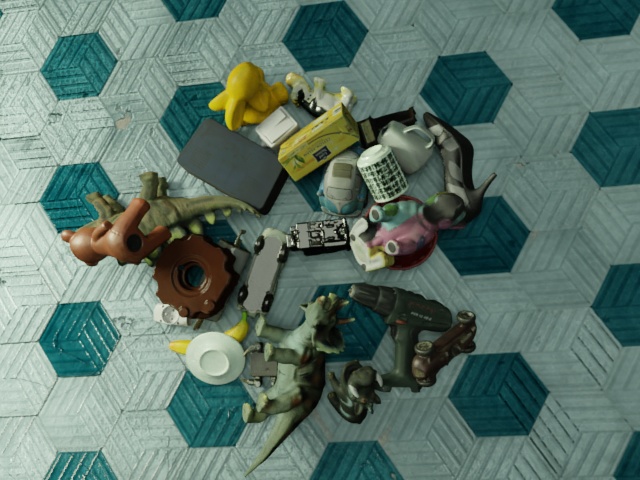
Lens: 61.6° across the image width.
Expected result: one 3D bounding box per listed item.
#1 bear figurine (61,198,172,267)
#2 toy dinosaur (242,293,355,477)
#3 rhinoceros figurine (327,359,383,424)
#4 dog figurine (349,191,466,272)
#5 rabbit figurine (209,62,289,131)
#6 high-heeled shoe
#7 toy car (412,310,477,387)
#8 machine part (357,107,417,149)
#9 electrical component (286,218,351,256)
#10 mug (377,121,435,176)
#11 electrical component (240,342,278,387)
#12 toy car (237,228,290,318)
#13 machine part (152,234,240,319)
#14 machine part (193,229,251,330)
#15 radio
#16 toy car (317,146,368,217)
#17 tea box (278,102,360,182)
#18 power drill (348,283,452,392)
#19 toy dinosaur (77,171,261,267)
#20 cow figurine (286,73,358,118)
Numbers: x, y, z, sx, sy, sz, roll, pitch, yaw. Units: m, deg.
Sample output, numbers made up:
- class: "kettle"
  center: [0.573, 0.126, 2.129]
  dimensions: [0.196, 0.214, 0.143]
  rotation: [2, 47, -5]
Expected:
- class: "bear figurine"
  center: [-0.432, -0.006, 1.126]
  dimensions: [0.196, 0.120, 0.132]
  rotation: [0, 44, 38]
- class: "toy dinosaur"
  center: [-0.046, 0.284, 1.111]
  dimensions: [0.192, 0.131, 0.404]
  rotation: [8, 99, -23]
- class: "rhinoceros figurine"
  center: [0.069, 0.301, 1.061]
  dimensions: [0.073, 0.190, 0.112]
  rotation: [-16, 52, -19]
- class: "dog figurine"
  center: [0.188, -0.027, 1.080]
  dimensions: [0.219, 0.191, 0.108]
  rotation: [-18, 75, -30]
- class: "rabbit figurine"
  center: [-0.166, -0.325, 1.179]
  dimensions: [0.162, 0.173, 0.122]
  rotation: [-41, 84, -4]
- class: "high-heeled shoe"
  center: [0.272, -0.153, 1.168]
  dimensions: [0.145, 0.086, 0.249]
  rotation: [-50, 61, 27]
- class: "toy car"
  center: [0.255, 0.213, 1.061]
  dimensions: [0.053, 0.202, 0.089]
  rotation: [17, 122, 47]
- class: "machine part"
  center: [0.150, -0.255, 1.199]
  dimensions: [0.139, 0.039, 0.084]
  rotation: [-22, 73, 6]
- class: "electrical component"
  center: [-0.002, -0.003, 1.145]
  dimensions: [0.134, 0.115, 0.058]
  rotation: [-7, 78, 7]
- class: "mug"
  center: [0.181, -0.204, 1.136]
  dimensions: [0.107, 0.109, 0.081]
  rotation: [35, 56, -14]
- class: "electrical component"
  center: [-0.127, 0.271, 1.159]
  dimensions: [0.078, 0.045, 0.102]
  rotation: [6, 84, 9]
- class: "toy car"
  center: [-0.122, 0.073, 1.180]
  dimensions: [0.074, 0.056, 0.201]
  rotation: [18, 87, 5]
- class: "machine part"
  center: [-0.259, 0.074, 1.113]
  dimensions: [0.179, 0.056, 0.179]
  rotation: [-1, 84, 10]
- class: "machine part"
  center: [-0.220, 0.087, 1.174]
  dimensions: [0.079, 0.079, 0.243]
  rotation: [27, 91, 9]
- class: "radio"
  center: [-0.191, -0.167, 1.212]
  dimensions: [0.230, 0.073, 0.131]
  rotation: [30, 86, 8]
- class: "toy car"
  center: [0.054, -0.133, 1.161]
  dimensions: [0.109, 0.103, 0.161]
  rotation: [9, 87, 7]
- class: "tea box"
  center: [-0.003, -0.211, 1.154]
  dimensions: [0.170, 0.098, 0.068]
  rotation: [-32, 114, 19]
- class: "power drill"
  center: [0.150, 0.199, 1.092]
  dimensions: [0.232, 0.086, 0.207]
  rotation: [8, 85, -19]
- class: "toy dinosaur"
  center: [-0.364, -0.047, 1.203]
  dimensions: [0.472, 0.105, 0.198]
  rotation: [-16, 89, 15]
- class: "cow figurine"
  center: [-0.008, -0.312, 1.212]
  dimensions: [0.167, 0.068, 0.098]
  rotation: [21, 91, 10]
